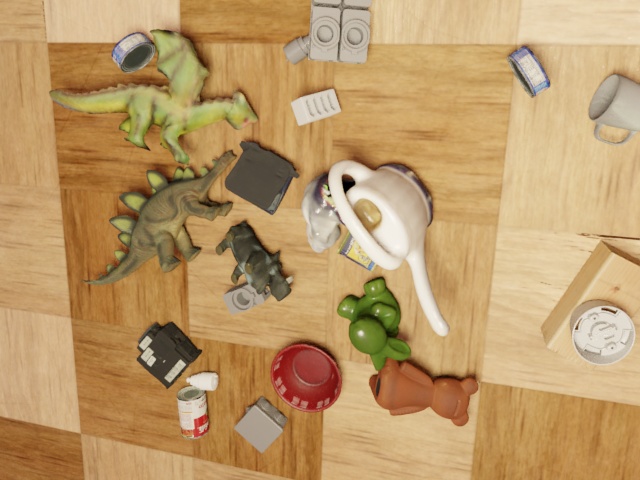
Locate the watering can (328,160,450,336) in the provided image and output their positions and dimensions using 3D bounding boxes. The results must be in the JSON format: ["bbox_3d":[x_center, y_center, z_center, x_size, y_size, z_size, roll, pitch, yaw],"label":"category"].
[{"bbox_3d":[0.146,-0.011,0.938,0.102,0.347,0.228,-35,4,39],"label":"watering can"}]

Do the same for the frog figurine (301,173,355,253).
[{"bbox_3d":[0.003,-0.051,1.023,0.122,0.140,0.156,15,-35,-28],"label":"frog figurine"}]

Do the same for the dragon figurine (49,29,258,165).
[{"bbox_3d":[-0.326,-0.302,1.036,0.409,0.240,0.124,24,17,-7],"label":"dragon figurine"}]
